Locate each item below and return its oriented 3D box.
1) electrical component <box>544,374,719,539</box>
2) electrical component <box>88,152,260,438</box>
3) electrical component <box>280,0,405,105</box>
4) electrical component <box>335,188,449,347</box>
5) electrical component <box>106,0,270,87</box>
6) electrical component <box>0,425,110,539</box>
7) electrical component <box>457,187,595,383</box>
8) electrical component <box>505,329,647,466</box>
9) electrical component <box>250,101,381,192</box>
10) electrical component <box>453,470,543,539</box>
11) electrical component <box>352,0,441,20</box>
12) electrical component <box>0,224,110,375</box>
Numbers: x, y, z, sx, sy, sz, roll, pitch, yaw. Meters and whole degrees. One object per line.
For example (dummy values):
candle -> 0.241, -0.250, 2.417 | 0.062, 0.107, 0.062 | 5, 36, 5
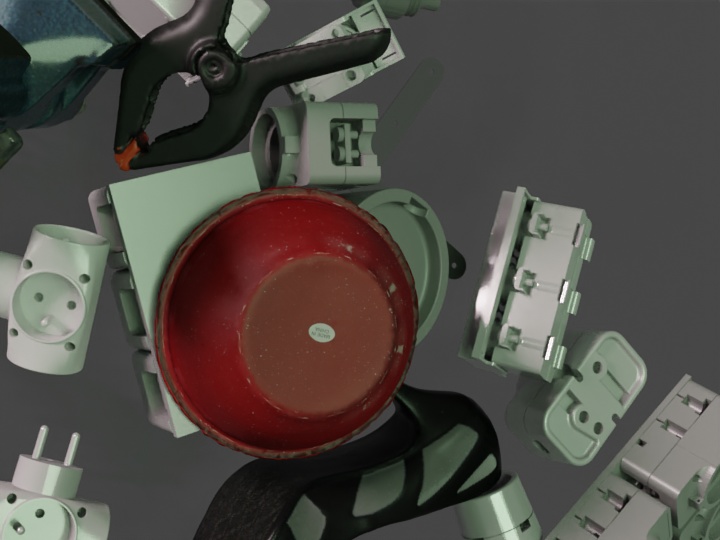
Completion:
electrical component -> 0.211, 0.182, 0.780 | 0.186, 0.060, 0.105 | -43, 139, -21
electrical component -> -0.098, 0.013, 0.653 | 0.089, 0.062, 0.150 | -17, 97, -26
electrical component -> -0.018, -0.135, 0.688 | 0.081, 0.063, 0.042 | -25, 102, 18
electrical component -> 0.000, 0.000, 0.699 | 0.108, 0.060, 0.108 | -7, 100, -44
electrical component -> -0.101, -0.160, 0.655 | 0.096, 0.062, 0.061 | 43, 72, -19
electrical component -> -0.183, 0.130, 0.619 | 0.077, 0.044, 0.079 | 19, 80, -25
electrical component -> 0.119, 0.013, 0.755 | 0.079, 0.063, 0.121 | 36, 69, -64
electrical component -> 0.153, 0.090, 0.780 | 0.053, 0.059, 0.095 | 47, 70, -18
electrical component -> -0.033, -0.074, 0.672 | 0.056, 0.089, 0.050 | -3, 91, -27
electrical component -> 0.094, 0.172, 0.752 | 0.055, 0.055, 0.047 | -22, 95, -25
electrical component -> 0.027, -0.188, 0.735 | 0.061, 0.035, 0.035 | 4, 87, -29
electrical component -> -0.190, 0.012, 0.614 | 0.079, 0.044, 0.077 | 14, 100, -3
